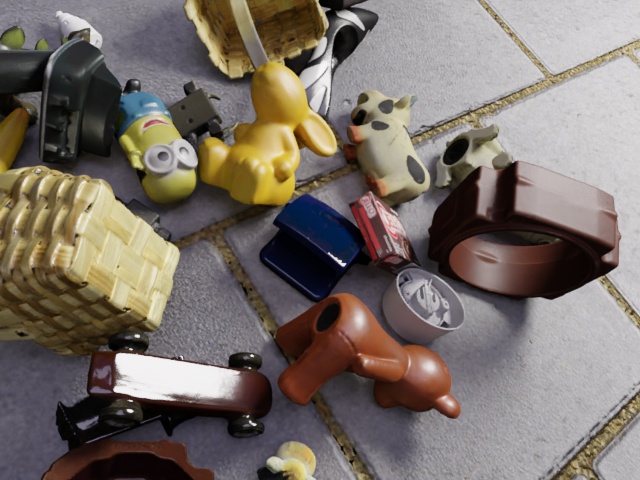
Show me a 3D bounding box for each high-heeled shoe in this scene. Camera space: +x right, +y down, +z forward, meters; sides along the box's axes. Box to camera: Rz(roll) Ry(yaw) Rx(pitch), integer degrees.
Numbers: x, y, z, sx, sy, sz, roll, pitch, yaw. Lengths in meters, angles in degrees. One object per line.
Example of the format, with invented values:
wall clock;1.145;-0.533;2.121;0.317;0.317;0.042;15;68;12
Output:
high-heeled shoe;0.036;-0.276;0.845;0.249;0.086;0.145;-35;70;-19

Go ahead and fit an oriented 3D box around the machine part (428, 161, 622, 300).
machine part;0.258;-0.001;0.699;0.201;0.201;0.087;18;62;-8

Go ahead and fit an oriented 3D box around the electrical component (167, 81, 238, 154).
electrical component;-0.167;-0.171;0.756;0.078;0.045;0.102;-38;74;0

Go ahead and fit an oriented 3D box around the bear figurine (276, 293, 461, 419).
bear figurine;0.060;0.150;0.625;0.195;0.132;0.120;41;17;-26

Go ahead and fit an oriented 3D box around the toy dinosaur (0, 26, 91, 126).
toy dinosaur;-0.475;-0.180;0.576;0.471;0.198;0.105;-29;71;-29

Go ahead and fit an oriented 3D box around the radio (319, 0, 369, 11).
radio;-0.011;-0.451;0.853;0.073;0.130;0.230;-29;43;-26

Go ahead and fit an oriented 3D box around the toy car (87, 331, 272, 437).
toy car;-0.138;0.152;0.552;0.202;0.053;0.089;18;53;-35

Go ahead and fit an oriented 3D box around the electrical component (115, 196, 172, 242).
electrical component;-0.234;-0.016;0.662;0.094;0.021;0.063;32;58;1

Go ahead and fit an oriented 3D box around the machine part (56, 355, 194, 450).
machine part;-0.198;0.174;0.559;0.139;0.039;0.084;-12;72;-32

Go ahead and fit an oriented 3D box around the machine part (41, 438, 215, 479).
machine part;-0.174;0.265;0.480;0.179;0.056;0.179;15;36;-11

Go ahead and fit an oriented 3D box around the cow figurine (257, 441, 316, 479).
cow figurine;-0.048;0.273;0.521;0.068;0.098;0.167;21;59;2

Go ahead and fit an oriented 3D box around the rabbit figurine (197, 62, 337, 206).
rabbit figurine;-0.055;-0.133;0.687;0.162;0.173;0.122;2;16;-39

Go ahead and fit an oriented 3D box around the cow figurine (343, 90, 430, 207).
cow figurine;0.102;-0.144;0.797;0.127;0.085;0.195;-13;65;-16

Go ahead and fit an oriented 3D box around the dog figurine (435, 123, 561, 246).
dog figurine;0.281;-0.073;0.823;0.190;0.121;0.172;31;36;-29

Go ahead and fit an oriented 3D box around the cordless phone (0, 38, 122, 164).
cordless phone;-0.333;-0.150;0.609;0.184;0.146;0.089;-18;58;-43

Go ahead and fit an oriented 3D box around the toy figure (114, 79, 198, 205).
toy figure;-0.218;-0.127;0.695;0.082;0.089;0.180;-32;66;-14

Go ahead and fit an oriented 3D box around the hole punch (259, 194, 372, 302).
hole punch;-0.001;-0.002;0.689;0.142;0.092;0.116;34;55;7
